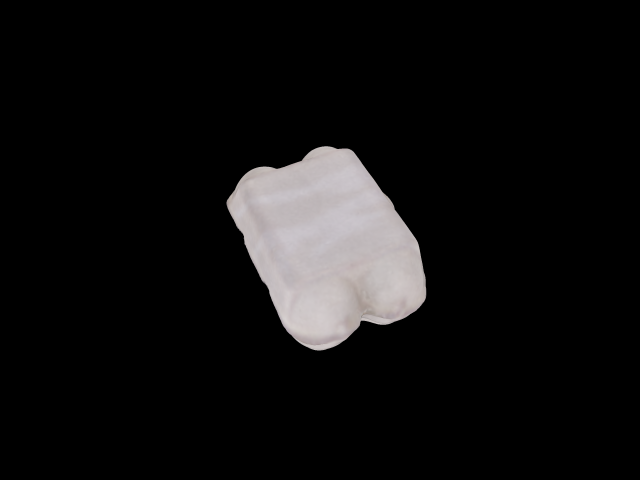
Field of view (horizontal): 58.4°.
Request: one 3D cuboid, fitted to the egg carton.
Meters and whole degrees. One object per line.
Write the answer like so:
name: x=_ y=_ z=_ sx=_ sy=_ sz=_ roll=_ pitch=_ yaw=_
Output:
egg carton: x=0.004 y=0.001 z=0.400 sx=0.107 sy=0.069 sz=0.150 roll=-21 pitch=54 yaw=-15
